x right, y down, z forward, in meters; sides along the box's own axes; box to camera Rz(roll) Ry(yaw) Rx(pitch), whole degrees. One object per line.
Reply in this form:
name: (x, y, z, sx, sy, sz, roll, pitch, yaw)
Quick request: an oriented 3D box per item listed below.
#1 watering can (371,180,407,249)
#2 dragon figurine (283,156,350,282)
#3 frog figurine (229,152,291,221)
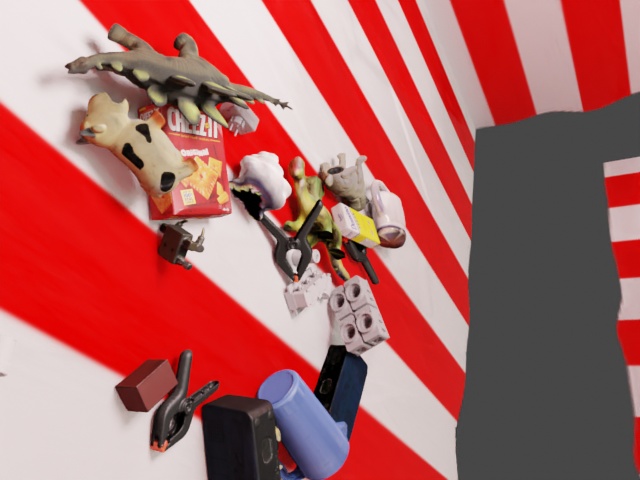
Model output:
watering can: (0.250, -0.070, 1.790, 0.342, 0.103, 0.229, 42, 37, -55)
dragon figurine: (0.004, -0.071, 1.404, 0.402, 0.122, 0.248, 56, 29, -50)
frog figurine: (-0.122, -0.144, 1.181, 0.137, 0.120, 0.163, 37, 54, -8)
